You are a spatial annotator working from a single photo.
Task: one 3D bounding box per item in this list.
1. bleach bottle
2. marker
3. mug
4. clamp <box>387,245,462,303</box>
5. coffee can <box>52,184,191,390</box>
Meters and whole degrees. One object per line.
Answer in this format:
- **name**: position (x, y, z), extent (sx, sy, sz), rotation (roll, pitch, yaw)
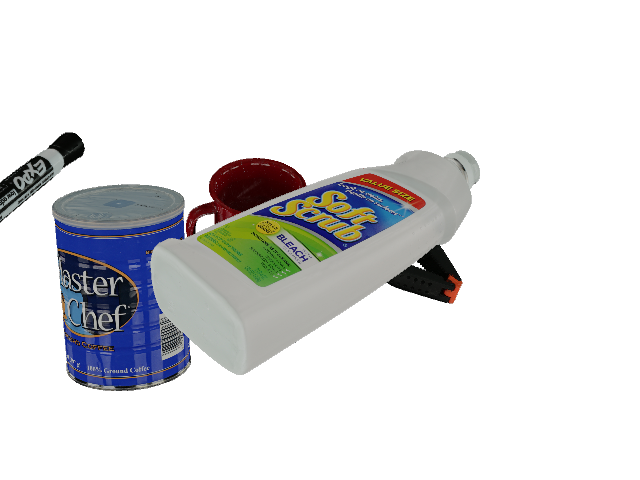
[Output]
- **bleach bottle**: position (0.012, -0.006, 0.742), extent (0.250, 0.068, 0.103), rotation (-30, 51, -32)
- **marker**: position (-0.181, -0.036, 0.656), extent (0.020, 0.020, 0.121), rotation (0, 29, 23)
- **mug**: position (-0.073, -0.018, 1.030), extent (0.117, 0.081, 0.093), rotation (-13, 43, -20)
- **clamp**: position (0.069, 0.007, 1.243), extent (0.164, 0.036, 0.210), rotation (-23, 53, -40)
- **coffee can**: position (-0.158, 0.035, 0.858), extent (0.103, 0.140, 0.103), rotation (0, 18, 0)
